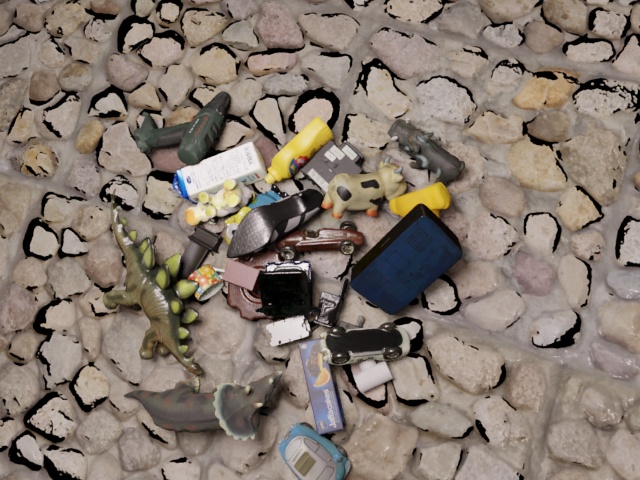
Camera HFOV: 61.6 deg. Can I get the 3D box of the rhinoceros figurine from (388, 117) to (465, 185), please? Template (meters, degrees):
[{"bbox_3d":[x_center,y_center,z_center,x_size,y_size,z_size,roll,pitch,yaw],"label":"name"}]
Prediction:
[{"bbox_3d":[0.237,-0.200,1.219,0.190,0.112,0.073,39,90,5],"label":"rhinoceros figurine"}]

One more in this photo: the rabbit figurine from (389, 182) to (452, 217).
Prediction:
[{"bbox_3d":[0.233,-0.027,1.191,0.162,0.122,0.173,-24,96,7],"label":"rabbit figurine"}]

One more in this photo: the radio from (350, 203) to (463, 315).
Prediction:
[{"bbox_3d":[0.183,0.047,1.147,0.131,0.073,0.229,39,114,-12],"label":"radio"}]

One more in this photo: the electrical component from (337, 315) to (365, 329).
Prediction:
[{"bbox_3d":[0.066,0.210,1.219,0.063,0.021,0.094,20,85,12],"label":"electrical component"}]

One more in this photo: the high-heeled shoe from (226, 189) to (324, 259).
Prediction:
[{"bbox_3d":[-0.099,-0.035,1.230,0.249,0.145,0.086,-36,77,5],"label":"high-heeled shoe"}]

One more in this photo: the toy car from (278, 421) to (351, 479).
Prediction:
[{"bbox_3d":[-0.017,0.467,1.146,0.162,0.103,0.109,40,87,11],"label":"toy car"}]

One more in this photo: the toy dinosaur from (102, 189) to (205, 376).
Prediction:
[{"bbox_3d":[-0.392,0.107,1.241,0.198,0.105,0.471,-38,83,20],"label":"toy dinosaur"}]

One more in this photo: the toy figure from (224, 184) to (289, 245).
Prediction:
[{"bbox_3d":[-0.147,-0.047,1.270,0.082,0.089,0.180,36,79,23],"label":"toy figure"}]

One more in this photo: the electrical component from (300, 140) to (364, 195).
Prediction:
[{"bbox_3d":[0.039,-0.167,1.272,0.134,0.058,0.115,-43,79,0],"label":"electrical component"}]

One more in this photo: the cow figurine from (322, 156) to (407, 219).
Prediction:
[{"bbox_3d":[0.110,-0.120,1.213,0.195,0.127,0.086,-5,36,-26],"label":"cow figurine"}]

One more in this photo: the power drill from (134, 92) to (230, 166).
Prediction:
[{"bbox_3d":[-0.339,-0.279,1.330,0.207,0.085,0.232,3,55,10],"label":"power drill"}]

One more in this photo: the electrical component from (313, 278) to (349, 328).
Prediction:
[{"bbox_3d":[0.026,0.138,1.211,0.048,0.075,0.119,15,87,11],"label":"electrical component"}]

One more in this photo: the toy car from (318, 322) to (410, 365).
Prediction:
[{"bbox_3d":[0.096,0.226,1.166,0.202,0.056,0.073,-4,56,-8],"label":"toy car"}]

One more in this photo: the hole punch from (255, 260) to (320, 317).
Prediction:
[{"bbox_3d":[-0.072,0.104,1.183,0.142,0.092,0.115,-3,111,4],"label":"hole punch"}]

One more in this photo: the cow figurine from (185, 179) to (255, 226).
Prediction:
[{"bbox_3d":[-0.242,-0.085,1.293,0.167,0.098,0.068,-24,80,23],"label":"cow figurine"}]

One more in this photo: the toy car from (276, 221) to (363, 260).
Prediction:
[{"bbox_3d":[-0.003,-0.004,1.233,0.202,0.053,0.089,-5,35,10],"label":"toy car"}]

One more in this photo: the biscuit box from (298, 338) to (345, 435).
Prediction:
[{"bbox_3d":[0.005,0.320,1.189,0.063,0.059,0.202,-15,78,6],"label":"biscuit box"}]

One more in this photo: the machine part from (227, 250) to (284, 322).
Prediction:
[{"bbox_3d":[-0.135,0.106,1.252,0.179,0.056,0.179,-1,81,8],"label":"machine part"}]

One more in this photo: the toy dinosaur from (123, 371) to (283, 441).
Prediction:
[{"bbox_3d":[-0.275,0.362,1.161,0.405,0.192,0.131,-5,77,7],"label":"toy dinosaur"}]

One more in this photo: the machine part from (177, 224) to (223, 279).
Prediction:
[{"bbox_3d":[-0.299,0.036,1.301,0.084,0.039,0.139,31,85,8],"label":"machine part"}]
